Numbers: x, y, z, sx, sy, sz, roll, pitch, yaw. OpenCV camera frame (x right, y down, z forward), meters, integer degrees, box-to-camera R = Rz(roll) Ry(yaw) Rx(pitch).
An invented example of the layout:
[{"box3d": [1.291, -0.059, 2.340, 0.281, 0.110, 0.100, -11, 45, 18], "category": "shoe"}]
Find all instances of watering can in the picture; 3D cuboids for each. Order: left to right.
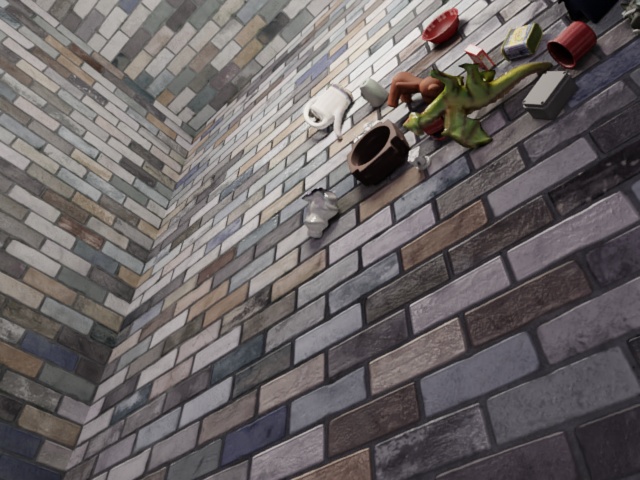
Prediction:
[{"box3d": [0.059, -0.555, 2.210, 0.224, 0.102, 0.353, -47, 43, 0], "category": "watering can"}]

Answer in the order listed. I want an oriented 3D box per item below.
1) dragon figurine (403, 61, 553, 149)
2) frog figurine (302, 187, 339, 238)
[{"box3d": [0.431, -0.369, 1.437, 0.409, 0.121, 0.245, -2, 80, 22], "category": "dragon figurine"}, {"box3d": [0.005, -0.089, 1.762, 0.136, 0.123, 0.161, -16, 79, 35], "category": "frog figurine"}]
